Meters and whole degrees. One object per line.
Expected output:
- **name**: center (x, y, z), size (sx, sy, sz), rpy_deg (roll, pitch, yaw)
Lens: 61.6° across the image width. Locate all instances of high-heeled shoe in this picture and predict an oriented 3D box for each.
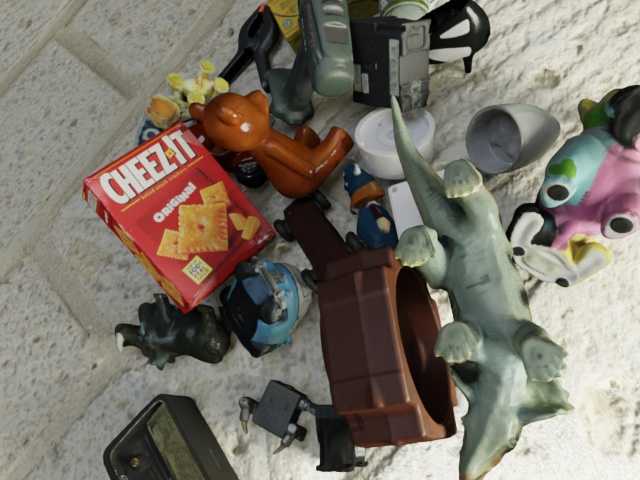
- **high-heeled shoe**: center (0.114, -0.286, 0.754), size (0.249, 0.145, 0.086), rpy_deg (14, 77, 25)

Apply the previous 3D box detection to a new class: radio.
- **radio**: center (-0.183, 0.331, 0.705), size (0.131, 0.073, 0.230), rpy_deg (-43, 61, 4)

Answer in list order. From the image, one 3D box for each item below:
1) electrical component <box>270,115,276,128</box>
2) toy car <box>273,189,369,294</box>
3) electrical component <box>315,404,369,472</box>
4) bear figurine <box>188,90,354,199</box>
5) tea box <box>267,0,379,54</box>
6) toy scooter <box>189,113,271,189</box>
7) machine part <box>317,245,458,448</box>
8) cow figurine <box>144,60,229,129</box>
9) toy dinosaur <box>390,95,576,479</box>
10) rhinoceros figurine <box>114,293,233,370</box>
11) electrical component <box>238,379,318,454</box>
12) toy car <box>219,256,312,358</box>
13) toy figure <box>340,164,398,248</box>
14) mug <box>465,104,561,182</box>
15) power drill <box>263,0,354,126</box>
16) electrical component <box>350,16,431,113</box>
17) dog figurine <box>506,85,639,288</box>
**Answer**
- **electrical component**: center (-0.100, -0.179, 0.811), size (0.063, 0.021, 0.094), rpy_deg (30, 67, -3)
- **toy car**: center (-0.002, -0.002, 0.735), size (0.089, 0.053, 0.202), rpy_deg (-44, 35, 6)
- **electrical component**: center (0.027, 0.217, 0.656), size (0.048, 0.074, 0.119), rpy_deg (-8, 74, 20)
- **bear figurine**: center (-0.068, -0.148, 0.735), size (0.120, 0.195, 0.132), rpy_deg (13, 65, 53)
- **tea box**: center (0.011, -0.384, 0.875), size (0.170, 0.068, 0.098), rpy_deg (-28, 63, 13)
- **toy scooter**: center (-0.143, -0.162, 0.861), size (0.184, 0.075, 0.135), rpy_deg (16, 79, 24)
- **machine part**: center (0.078, 0.121, 0.595), size (0.087, 0.201, 0.201), rpy_deg (-16, 67, 21)
- **cow figurine**: center (-0.229, -0.220, 0.871), size (0.068, 0.167, 0.098), rpy_deg (48, 136, -6)
- **toy dinosaur**: center (0.166, 0.047, 0.580), size (0.131, 0.192, 0.405), rpy_deg (-15, 71, 15)
- **rhinoceros figurine**: center (-0.215, 0.136, 0.794), size (0.191, 0.073, 0.112), rpy_deg (2, 84, 22)
- **electrical component**: center (-0.057, 0.228, 0.704), size (0.102, 0.045, 0.078), rpy_deg (26, 85, 28)
- **toy car**: center (-0.064, 0.079, 0.721), size (0.103, 0.161, 0.109), rpy_deg (-21, 64, -33)
- **toy figure**: center (0.068, -0.035, 0.734), size (0.064, 0.057, 0.154), rpy_deg (-30, 65, 36)
- **mug**: center (0.244, -0.120, 0.672), size (0.107, 0.109, 0.081), rpy_deg (-16, 50, -30)
- **power drill**: center (-0.017, -0.283, 0.780), size (0.207, 0.086, 0.232), rpy_deg (-42, 54, 54)
- **electrical component**: center (0.087, -0.243, 0.732), size (0.058, 0.114, 0.134), rpy_deg (-19, 32, -30)
- **dog figurine**: center (0.312, -0.075, 0.624), size (0.109, 0.191, 0.219), rpy_deg (29, 55, 11)
